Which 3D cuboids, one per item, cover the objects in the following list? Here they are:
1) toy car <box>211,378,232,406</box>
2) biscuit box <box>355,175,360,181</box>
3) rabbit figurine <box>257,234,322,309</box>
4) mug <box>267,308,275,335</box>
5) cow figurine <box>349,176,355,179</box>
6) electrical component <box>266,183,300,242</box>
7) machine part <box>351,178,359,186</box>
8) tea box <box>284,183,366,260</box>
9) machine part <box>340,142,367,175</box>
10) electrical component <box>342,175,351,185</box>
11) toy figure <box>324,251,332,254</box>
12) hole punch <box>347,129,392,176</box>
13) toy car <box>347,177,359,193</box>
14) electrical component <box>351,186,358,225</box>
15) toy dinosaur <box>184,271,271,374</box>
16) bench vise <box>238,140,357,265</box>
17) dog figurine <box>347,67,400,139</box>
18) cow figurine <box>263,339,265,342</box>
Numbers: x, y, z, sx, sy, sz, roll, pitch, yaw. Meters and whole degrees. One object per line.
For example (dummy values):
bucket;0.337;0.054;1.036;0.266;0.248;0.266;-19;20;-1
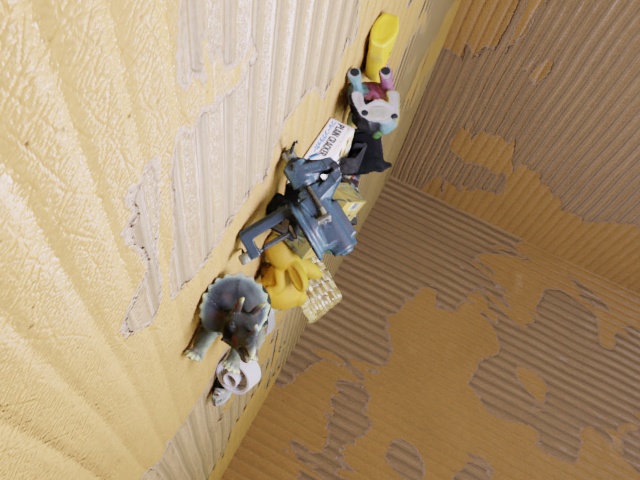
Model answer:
toy car;-0.236;0.367;1.474;0.202;0.056;0.073;-56;170;-48
biscuit box;0.062;-0.134;1.775;0.202;0.059;0.063;-65;173;19
rabbit figurine;-0.086;0.072;1.218;0.122;0.163;0.173;-36;136;-49
mug;-0.162;0.182;1.303;0.109;0.081;0.107;-30;148;-26
cow figurine;0.095;-0.244;1.548;0.127;0.085;0.195;-60;174;23
electrical component;-0.066;-0.058;1.085;0.048;0.075;0.119;-59;175;-34
machine part;0.034;-0.091;1.635;0.201;0.087;0.201;-60;174;-21
tea box;0.010;-0.042;1.166;0.169;0.068;0.098;-50;161;22
machine part;0.078;-0.186;1.258;0.084;0.039;0.139;-61;177;23
electrical component;0.038;-0.105;1.247;0.078;0.045;0.102;-26;151;-28
toy figure;-0.004;-0.007;1.413;0.180;0.082;0.089;6;121;-34
hole punch;0.105;-0.230;1.368;0.092;0.142;0.115;-83;164;-62
toy car;0.018;-0.091;1.363;0.161;0.109;0.103;-42;173;-17
electrical component;0.041;-0.102;1.474;0.058;0.134;0.115;-5;-101;50
toy dinosaur;-0.151;0.146;1.077;0.192;0.131;0.405;-63;178;7
bench vise;-0.053;-0.043;0.976;0.241;0.223;0.129;-31;-171;-2
dog figurine;0.116;-0.298;1.256;0.219;0.108;0.191;90;-9;-76
cow figurine;-0.181;0.251;1.424;0.167;0.068;0.098;108;5;-57
